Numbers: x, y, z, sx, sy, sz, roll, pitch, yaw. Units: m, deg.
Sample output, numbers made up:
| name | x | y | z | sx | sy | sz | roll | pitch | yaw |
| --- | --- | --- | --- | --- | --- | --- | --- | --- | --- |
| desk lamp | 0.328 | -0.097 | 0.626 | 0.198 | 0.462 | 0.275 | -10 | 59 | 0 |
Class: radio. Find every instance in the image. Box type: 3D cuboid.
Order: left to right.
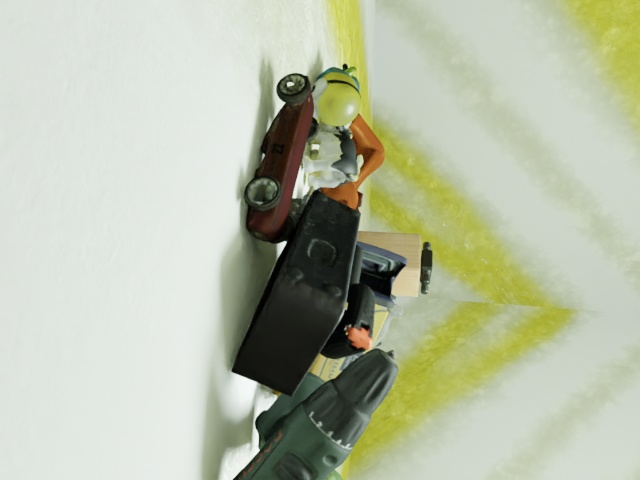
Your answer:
| name | x | y | z | sx | sy | sz | roll | pitch | yaw |
| --- | --- | --- | --- | --- | --- | --- | --- | --- | --- |
| radio | -0.018 | 0.046 | 0.605 | 0.230 | 0.073 | 0.131 | -75 | -168 | -58 |

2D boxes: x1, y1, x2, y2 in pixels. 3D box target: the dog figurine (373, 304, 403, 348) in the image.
| name | x | y | z | sx | sy | sz | roll | pitch | yaw |
| --- | --- | --- | --- | --- | --- | --- | --- | --- | --- |
| dog figurine | 0.073 | 0.201 | 1.125 | 0.121 | 0.172 | 0.190 | 53 | -34 | 32 |

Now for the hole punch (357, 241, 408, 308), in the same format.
| name | x | y | z | sx | sy | sz | roll | pitch | yaw |
| --- | --- | --- | --- | --- | --- | --- | --- | --- | --- |
| hole punch | 0.082 | 0.055 | 0.928 | 0.116 | 0.142 | 0.092 | -161 | -94 | -86 |

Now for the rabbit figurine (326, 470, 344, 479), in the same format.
| name | x | y | z | sx | sy | sz | roll | pitch | yaw |
| --- | --- | --- | --- | --- | --- | --- | --- | --- | --- |
| rabbit figurine | -0.018 | 0.407 | 0.792 | 0.170 | 0.121 | 0.159 | -12 | 112 | -67 |

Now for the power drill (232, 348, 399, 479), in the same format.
| name | x | y | z | sx | sy | sz | roll | pitch | yaw |
| --- | --- | --- | --- | --- | --- | --- | --- | --- | --- |
| power drill | -0.010 | 0.197 | 0.565 | 0.232 | 0.086 | 0.207 | -49 | -175 | -5 |

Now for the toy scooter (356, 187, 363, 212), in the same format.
| name | x | y | z | sx | sy | sz | roll | pitch | yaw |
| --- | --- | --- | --- | --- | --- | --- | --- | --- | --- |
| toy scooter | 0.054 | -0.067 | 1.189 | 0.135 | 0.075 | 0.183 | -70 | 173 | -47 |

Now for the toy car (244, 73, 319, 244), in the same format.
| name | x | y | z | sx | sy | sz | roll | pitch | yaw |
| --- | --- | --- | --- | --- | --- | --- | --- | --- | --- |
| toy car | -0.043 | -0.093 | 0.597 | 0.089 | 0.053 | 0.202 | 67 | 32 | -63 |

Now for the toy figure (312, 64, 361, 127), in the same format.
| name | x | y | z | sx | sy | sz | roll | pitch | yaw |
| --- | --- | --- | --- | --- | --- | --- | --- | --- | --- |
| toy figure | 0.032 | -0.254 | 0.930 | 0.180 | 0.089 | 0.082 | -67 | 152 | -61 |

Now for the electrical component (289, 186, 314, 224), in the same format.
| name | x | y | z | sx | sy | sz | roll | pitch | yaw |
| --- | --- | --- | --- | --- | --- | --- | --- | --- | --- |
| electrical component | -0.027 | -0.033 | 0.766 | 0.102 | 0.045 | 0.078 | 51 | 42 | -78 |

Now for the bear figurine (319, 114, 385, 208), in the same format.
| name | x | y | z | sx | sy | sz | roll | pitch | yaw |
| --- | --- | --- | --- | --- | --- | --- | --- | --- | --- |
| bear figurine | 0.042 | -0.133 | 1.069 | 0.196 | 0.132 | 0.120 | -52 | -165 | -22 |

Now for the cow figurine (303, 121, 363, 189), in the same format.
| name | x | y | z | sx | sy | sz | roll | pitch | yaw |
| --- | --- | --- | --- | --- | --- | --- | --- | --- | --- |
| cow figurine | 0.029 | -0.158 | 0.924 | 0.068 | 0.098 | 0.167 | 77 | 18 | -45 |

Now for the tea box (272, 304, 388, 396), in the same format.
| name | x | y | z | sx | sy | sz | roll | pitch | yaw |
| --- | --- | --- | --- | --- | --- | --- | --- | --- | --- |
| tea box | 0.013 | 0.155 | 0.738 | 0.169 | 0.068 | 0.098 | -61 | -165 | -17 |

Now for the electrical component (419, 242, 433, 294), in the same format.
| name | x | y | z | sx | sy | sz | roll | pitch | yaw |
| --- | --- | --- | --- | --- | --- | --- | --- | --- | --- |
| electrical component | 0.203 | 0.052 | 1.030 | 0.063 | 0.021 | 0.094 | 81 | 14 | -55 |
